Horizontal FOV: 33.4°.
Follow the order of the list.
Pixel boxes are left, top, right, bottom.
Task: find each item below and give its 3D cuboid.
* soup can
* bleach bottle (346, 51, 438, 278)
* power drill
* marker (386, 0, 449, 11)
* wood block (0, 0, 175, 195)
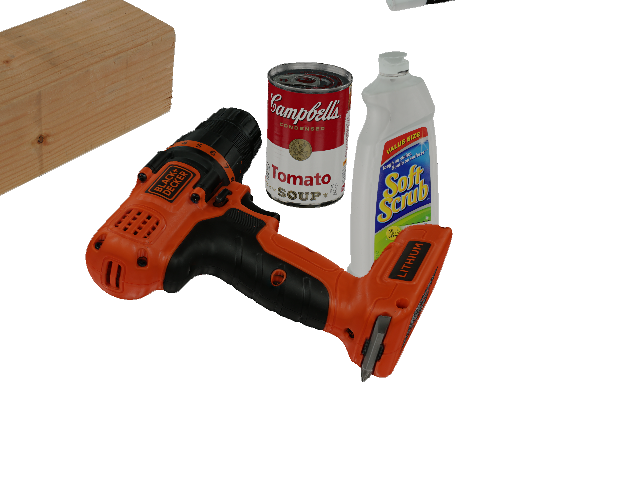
[{"bbox_3d":[-0.011,-0.086,0.866,0.068,0.102,0.068,2,27,-1],"label":"soup can"},{"bbox_3d":[0.074,-0.072,1.132,0.102,0.251,0.068,-9,23,-14],"label":"bleach bottle"},{"bbox_3d":[-0.021,-0.005,0.640,0.188,0.057,0.184,20,40,10],"label":"power drill"},{"bbox_3d":[0.088,-0.121,0.473,0.121,0.020,0.020,-11,1,-7],"label":"marker"},{"bbox_3d":[-0.228,-0.129,0.912,0.090,0.091,0.205,31,42,24],"label":"wood block"}]
